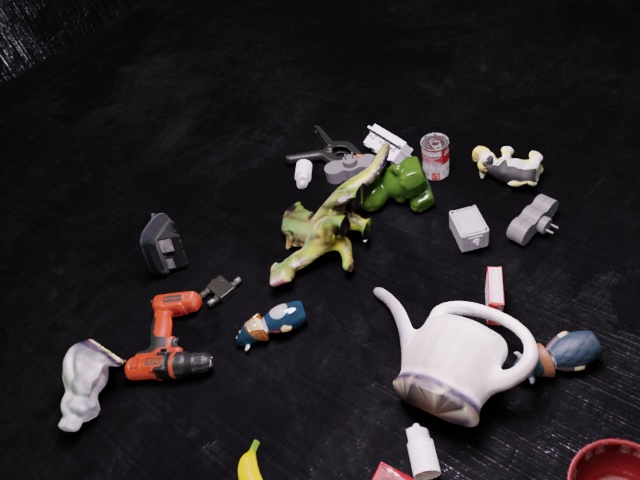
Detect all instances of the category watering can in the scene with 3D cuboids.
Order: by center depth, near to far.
[{"bbox_3d":[0.204,0.197,0.930,0.348,0.102,0.228,10,51,40],"label":"watering can"}]

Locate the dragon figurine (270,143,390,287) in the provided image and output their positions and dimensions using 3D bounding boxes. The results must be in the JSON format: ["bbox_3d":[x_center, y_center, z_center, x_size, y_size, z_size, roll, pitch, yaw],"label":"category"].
[{"bbox_3d":[0.004,-0.060,1.191,0.243,0.120,0.418,4,56,37],"label":"dragon figurine"}]

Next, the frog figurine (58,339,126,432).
[{"bbox_3d":[-0.467,0.282,1.006,0.137,0.121,0.162,-5,46,58],"label":"frog figurine"}]
